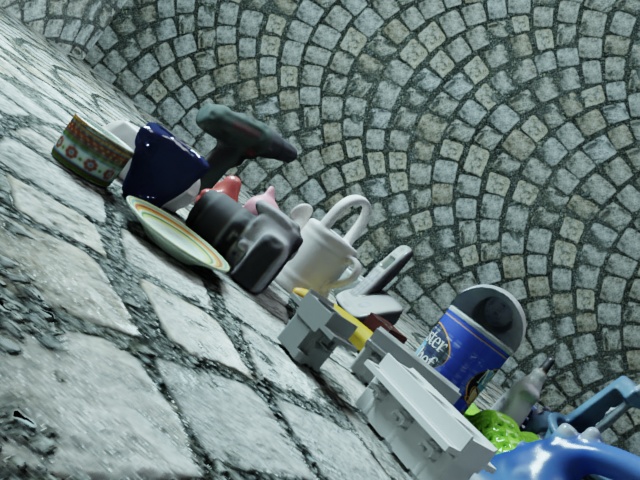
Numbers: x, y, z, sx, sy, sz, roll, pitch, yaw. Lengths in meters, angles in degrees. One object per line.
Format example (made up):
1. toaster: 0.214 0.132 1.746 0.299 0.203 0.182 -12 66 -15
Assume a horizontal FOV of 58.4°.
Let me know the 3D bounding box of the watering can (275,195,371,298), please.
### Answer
1. watering can: 0.008 0.003 0.942 0.172 0.194 0.101 38 2 16

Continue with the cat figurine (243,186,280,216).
1. cat figurine: -0.099 -0.029 0.896 0.067 0.117 0.128 38 2 0

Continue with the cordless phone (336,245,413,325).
1. cordless phone: 0.124 0.091 1.111 0.094 0.185 0.147 37 2 -23

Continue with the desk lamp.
1. desk lamp: 0.245 0.173 0.936 0.117 0.213 0.204 38 2 20

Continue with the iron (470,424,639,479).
1. iron: 0.256 0.246 0.504 0.119 0.141 0.257 36 3 -44

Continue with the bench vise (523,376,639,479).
1. bench vise: 0.362 0.265 0.818 0.122 0.219 0.207 37 2 -21

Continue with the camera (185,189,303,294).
1. camera: -0.097 -0.010 0.756 0.137 0.101 0.143 38 2 0

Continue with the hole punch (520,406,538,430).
1. hole punch: 0.381 0.350 1.063 0.108 0.091 0.101 39 2 31

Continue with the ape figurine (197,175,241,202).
1. ape figurine: -0.168 -0.070 0.986 0.078 0.092 0.076 36 2 -35

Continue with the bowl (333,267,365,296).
1. bowl: 0.084 0.122 1.277 0.167 0.074 0.167 38 2 -1

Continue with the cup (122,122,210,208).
1. cup: -0.202 -0.085 0.695 0.091 0.095 0.118 38 2 18

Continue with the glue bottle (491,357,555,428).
1. glue bottle: 0.317 0.256 0.911 0.037 0.173 0.078 38 2 3

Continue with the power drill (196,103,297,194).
1. power drill: -0.176 -0.157 1.149 0.231 0.208 0.075 36 3 -43

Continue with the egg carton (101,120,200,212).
1. egg carton: -0.241 -0.104 0.810 0.150 0.069 0.107 38 2 8
